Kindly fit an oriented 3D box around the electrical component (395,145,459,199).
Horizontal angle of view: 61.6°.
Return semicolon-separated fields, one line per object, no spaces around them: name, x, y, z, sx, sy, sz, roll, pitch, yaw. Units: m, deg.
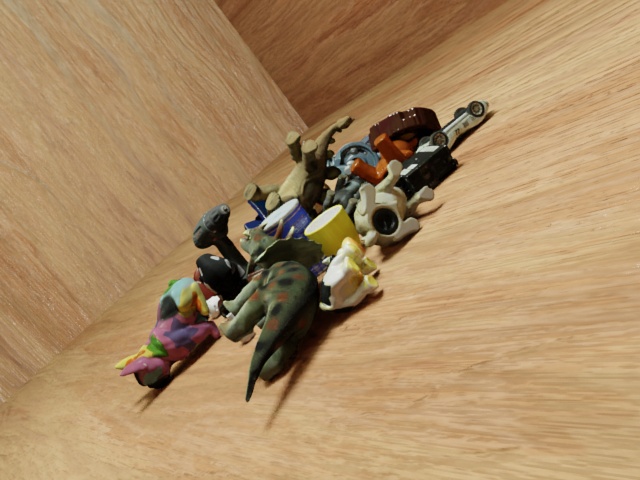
electrical component;0.199;-0.133;1.093;0.134;0.058;0.115;-39;13;-3

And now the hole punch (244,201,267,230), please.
hole punch;-0.121;-0.052;1.360;0.116;0.092;0.142;-18;44;-30

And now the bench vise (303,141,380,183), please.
bench vise;0.058;-0.188;1.387;0.224;0.128;0.241;0;14;7

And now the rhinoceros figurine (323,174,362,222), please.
rhinoceros figurine;0.060;-0.080;1.182;0.190;0.073;0.112;-53;-22;-59

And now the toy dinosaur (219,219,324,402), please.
toy dinosaur;-0.061;0.094;0.879;0.192;0.131;0.405;-49;23;7

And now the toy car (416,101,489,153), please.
toy car;0.297;-0.245;1.204;0.202;0.056;0.073;-40;8;-12

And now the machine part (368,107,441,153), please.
machine part;0.208;-0.270;1.333;0.179;0.056;0.179;-15;-9;-2

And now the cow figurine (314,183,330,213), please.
cow figurine;-0.050;-0.091;1.504;0.195;0.085;0.127;-37;20;14

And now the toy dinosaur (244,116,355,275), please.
toy dinosaur;-0.065;-0.084;1.222;0.471;0.198;0.105;-51;53;12

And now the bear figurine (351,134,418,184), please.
bear figurine;0.159;-0.193;1.237;0.120;0.132;0.196;-43;17;31

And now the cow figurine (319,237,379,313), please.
cow figurine;0.040;0.058;0.880;0.098;0.068;0.167;-47;10;16

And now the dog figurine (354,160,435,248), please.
dog figurine;0.102;-0.040;1.003;0.172;0.121;0.190;-41;0;-23

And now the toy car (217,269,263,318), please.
toy car;-0.154;0.104;1.226;0.202;0.053;0.089;-35;12;18

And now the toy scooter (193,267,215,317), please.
toy scooter;-0.305;0.135;1.398;0.135;0.075;0.184;151;138;-69

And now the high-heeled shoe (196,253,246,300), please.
high-heeled shoe;-0.230;0.062;1.169;0.086;0.145;0.249;-47;24;-7

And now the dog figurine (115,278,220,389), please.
dog figurine;-0.333;0.201;1.132;0.219;0.191;0.109;-28;15;-27

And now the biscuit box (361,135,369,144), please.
biscuit box;0.127;-0.251;1.612;0.063;0.059;0.203;-19;23;48

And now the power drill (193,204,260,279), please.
power drill;-0.233;0.015;1.383;0.232;0.207;0.086;-22;28;54
